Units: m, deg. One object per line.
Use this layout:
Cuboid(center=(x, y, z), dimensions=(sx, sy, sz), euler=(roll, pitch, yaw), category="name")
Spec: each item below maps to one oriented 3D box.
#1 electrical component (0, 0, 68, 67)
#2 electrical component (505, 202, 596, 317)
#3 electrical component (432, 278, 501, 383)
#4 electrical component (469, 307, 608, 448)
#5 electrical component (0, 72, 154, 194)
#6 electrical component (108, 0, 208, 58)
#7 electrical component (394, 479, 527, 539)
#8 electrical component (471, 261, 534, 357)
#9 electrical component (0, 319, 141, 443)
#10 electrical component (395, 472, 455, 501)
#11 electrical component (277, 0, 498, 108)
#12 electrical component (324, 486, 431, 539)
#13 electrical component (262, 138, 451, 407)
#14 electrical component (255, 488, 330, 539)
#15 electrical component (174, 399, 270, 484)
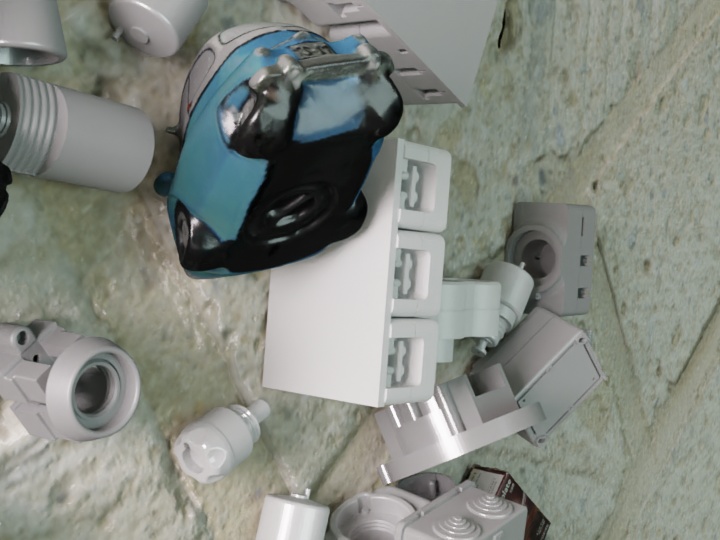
Cuboid(center=(-0.152, -0.127, 0.476), dimensions=(0.044, 0.044, 0.065), euler=(1, 88, -52), category="electrical component")
Cuboid(center=(0.153, -0.009, 0.868), dimensions=(0.056, 0.050, 0.089), euler=(-1, 95, -51), category="electrical component")
Cuboid(center=(0.046, 0.043, 0.735), dimensions=(0.138, 0.052, 0.073), euler=(1, 93, -51), category="electrical component")
Cuboid(center=(0.140, 0.076, 0.833), dimensions=(0.096, 0.061, 0.061), euler=(-43, 129, -12), category="electrical component")
Cuboid(center=(-0.140, -0.063, 0.495), dimensions=(0.081, 0.043, 0.043), euler=(9, 86, -51), category="electrical component")
Cuboid(center=(-0.095, -0.144, 0.546), dimensions=(0.040, 0.040, 0.078), euler=(51, 55, -41), category="electrical component")
Cuboid(center=(0.063, 0.192, 0.680), dimensions=(0.100, 0.048, 0.099), euler=(-15, 115, -52), category="electrical component")
Cuboid(center=(0.103, 0.030, 0.817), dimensions=(0.040, 0.040, 0.078), euler=(50, 56, -42), category="electrical component")
Cuboid(center=(-0.136, 0.054, 0.502), dimensions=(0.048, 0.055, 0.066), euler=(-51, 130, -36), category="electrical component")
Cuboid(center=(0.051, 0.190, 0.764), dimensions=(0.043, 0.043, 0.081), euler=(-27, 115, -47), category="electrical component")
Cuboid(center=(0.009, -0.191, 0.658), dimensions=(0.186, 0.060, 0.105), euler=(35, 66, -48), category="electrical component")
Cuboid(center=(0.010, 0.185, 0.697), dimensions=(0.095, 0.054, 0.059), euler=(-32, 127, -46), category="electrical component")
Cuboid(center=(0.000, 0.000, 0.642), dimensions=(0.062, 0.089, 0.150), euler=(4, 91, -52), category="electrical component")
Cuboid(center=(-0.044, 0.170, 0.644), dimensions=(0.040, 0.040, 0.078), euler=(23, 76, -51), category="electrical component")
Cuboid(center=(-0.073, 0.092, 0.604), dimensions=(0.061, 0.035, 0.035), euler=(-34, 120, -48), category="electrical component")
